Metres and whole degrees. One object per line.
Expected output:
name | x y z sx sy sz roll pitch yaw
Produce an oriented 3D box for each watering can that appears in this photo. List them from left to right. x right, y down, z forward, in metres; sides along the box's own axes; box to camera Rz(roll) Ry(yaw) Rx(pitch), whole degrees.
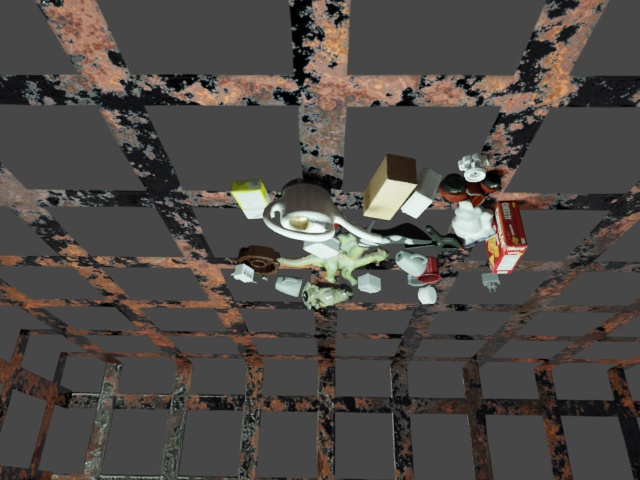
watering can | 0.005 -0.076 1.519 0.347 0.230 0.101 7 133 -10

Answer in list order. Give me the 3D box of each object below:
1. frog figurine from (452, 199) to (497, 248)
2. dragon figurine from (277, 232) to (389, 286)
frog figurine | 0.487 -0.074 1.666 0.136 0.125 0.158 -17 111 45
dragon figurine | 0.067 0.047 1.919 0.409 0.125 0.237 10 133 -20
